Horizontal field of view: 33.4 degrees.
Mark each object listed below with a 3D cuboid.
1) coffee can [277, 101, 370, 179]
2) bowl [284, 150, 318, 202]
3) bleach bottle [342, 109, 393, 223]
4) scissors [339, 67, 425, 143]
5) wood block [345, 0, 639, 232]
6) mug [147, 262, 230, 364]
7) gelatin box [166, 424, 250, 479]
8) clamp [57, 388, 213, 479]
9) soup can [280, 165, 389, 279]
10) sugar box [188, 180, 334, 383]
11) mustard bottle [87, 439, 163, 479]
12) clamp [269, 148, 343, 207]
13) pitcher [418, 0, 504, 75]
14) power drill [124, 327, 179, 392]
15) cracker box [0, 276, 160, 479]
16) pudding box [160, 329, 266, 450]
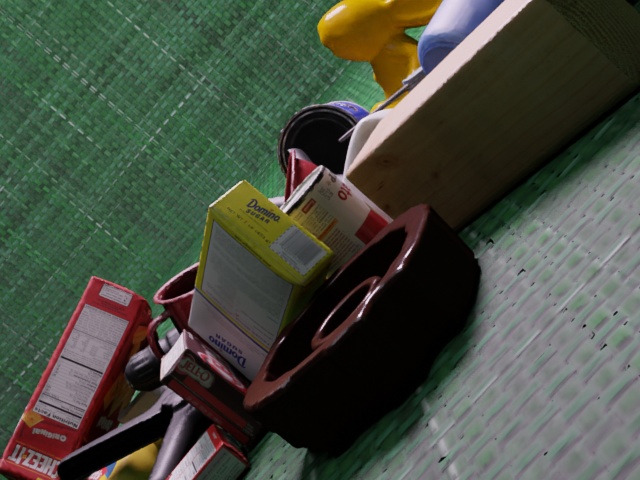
[{"bbox_3d":[0.014,-0.106,1.225,0.103,0.103,0.140,-47,-1,13],"label":"coffee can"},{"bbox_3d":[-0.006,0.001,0.959,0.162,0.055,0.162,-176,91,-85],"label":"bowl"},{"bbox_3d":[0.066,-0.070,0.987,0.250,0.068,0.102,-51,-30,-80],"label":"bleach bottle"},{"bbox_3d":[0.100,-0.167,1.084,0.202,0.016,0.096,-37,7,10],"label":"scissors"},{"bbox_3d":[0.124,-0.095,0.757,0.206,0.090,0.090,-42,11,40],"label":"wood block"},{"bbox_3d":[-0.102,0.072,0.971,0.117,0.081,0.093,-34,16,-23],"label":"mug"},{"bbox_3d":[-0.096,0.190,0.816,0.089,0.030,0.073,-51,10,-6],"label":"gelatin box"},{"bbox_3d":[-0.120,0.160,0.957,0.209,0.036,0.165,-38,24,-29],"label":"clamp"},{"bbox_3d":[0.018,0.000,0.831,0.068,0.102,0.068,-48,8,9],"label":"soup can"},{"bbox_3d":[-0.051,0.041,0.836,0.048,0.093,0.176,-42,-16,-30],"label":"sugar box"},{"bbox_3d":[-0.198,0.240,1.017,0.191,0.058,0.096,-50,7,-9],"label":"mustard bottle"},{"bbox_3d":[-0.016,-0.035,1.068,0.120,0.039,0.172,-45,38,-18],"label":"clamp"},{"bbox_3d":[0.182,-0.223,0.866,0.242,0.149,0.145,-55,16,-16],"label":"pitcher"},{"bbox_3d":[-0.115,0.090,1.115,0.184,0.057,0.188,-27,9,-4],"label":"power drill"},{"bbox_3d":[-0.243,0.166,1.114,0.164,0.072,0.213,101,-169,-69],"label":"cracker box"},{"bbox_3d":[-0.086,0.119,0.870,0.039,0.090,0.113,-50,8,-5],"label":"pudding box"}]
